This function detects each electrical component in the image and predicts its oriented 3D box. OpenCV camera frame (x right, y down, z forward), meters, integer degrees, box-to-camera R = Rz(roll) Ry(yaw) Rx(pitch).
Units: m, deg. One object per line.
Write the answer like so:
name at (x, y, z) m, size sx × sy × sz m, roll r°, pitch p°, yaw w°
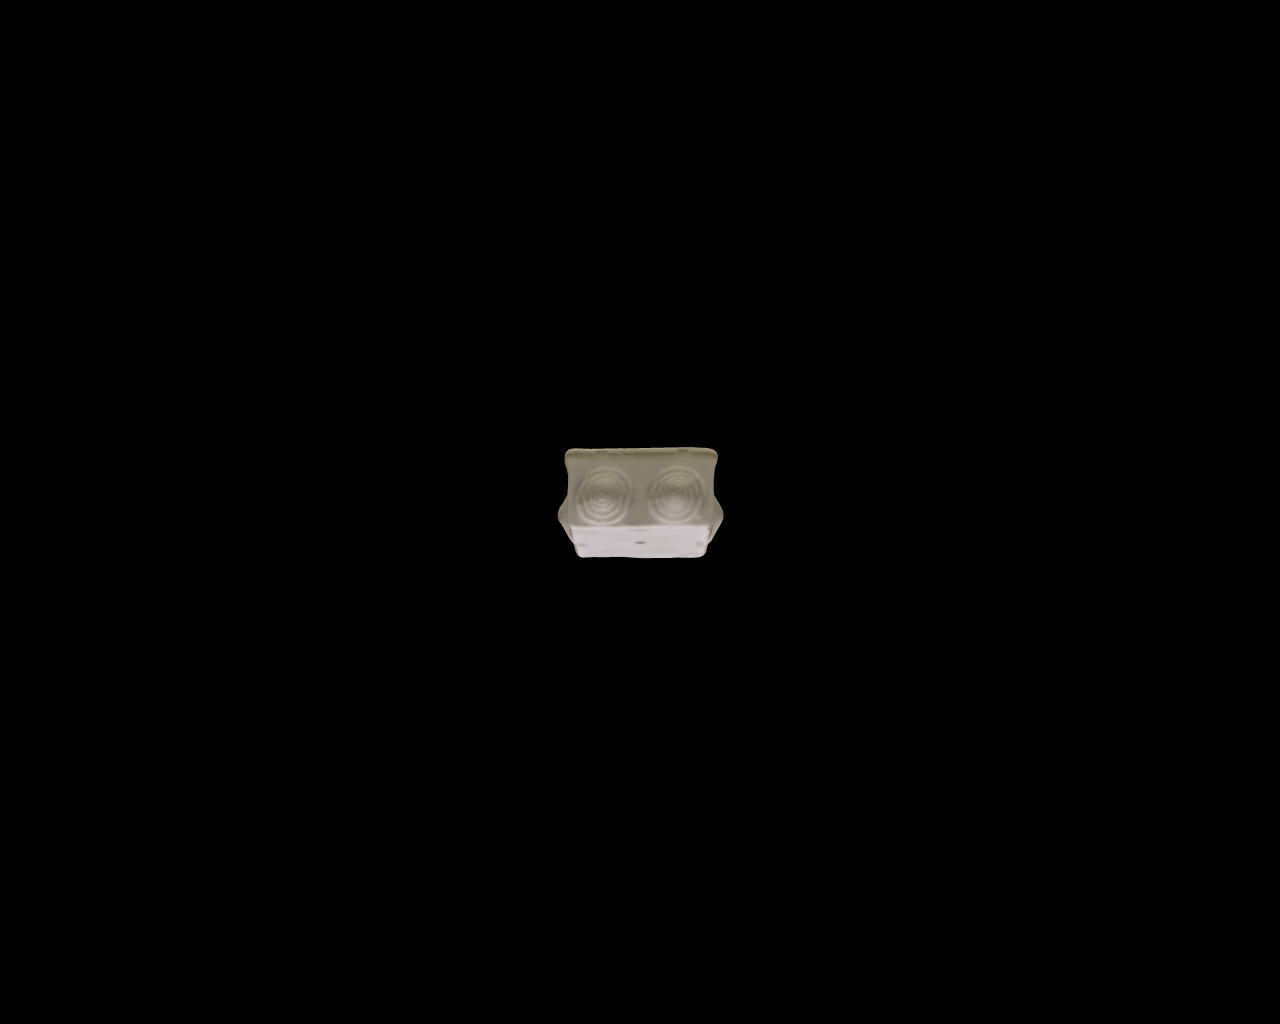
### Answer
electrical component at (0.001, -0.003, 0.650) m, size 0.100 × 0.048 × 0.099 m, roll 0°, pitch -15°, yaw 0°
